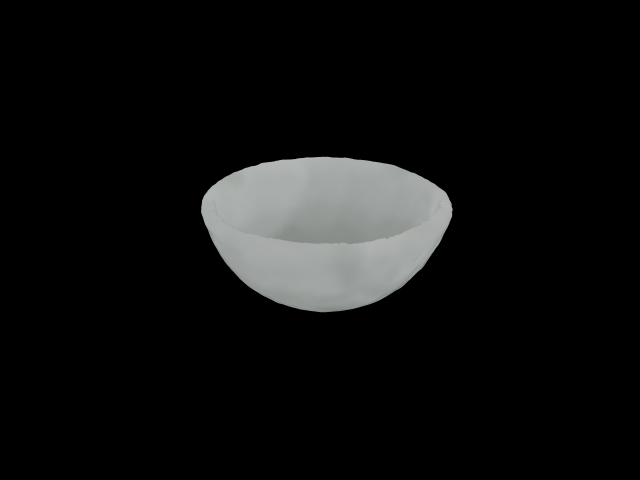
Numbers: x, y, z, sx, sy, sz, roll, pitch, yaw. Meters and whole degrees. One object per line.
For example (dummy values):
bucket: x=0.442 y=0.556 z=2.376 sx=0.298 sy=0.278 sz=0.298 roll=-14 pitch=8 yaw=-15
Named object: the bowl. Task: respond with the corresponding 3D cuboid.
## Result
bowl: x=0.004 y=0.001 z=0.400 sx=0.167 sy=0.075 sz=0.167 roll=0 pitch=27 yaw=0
